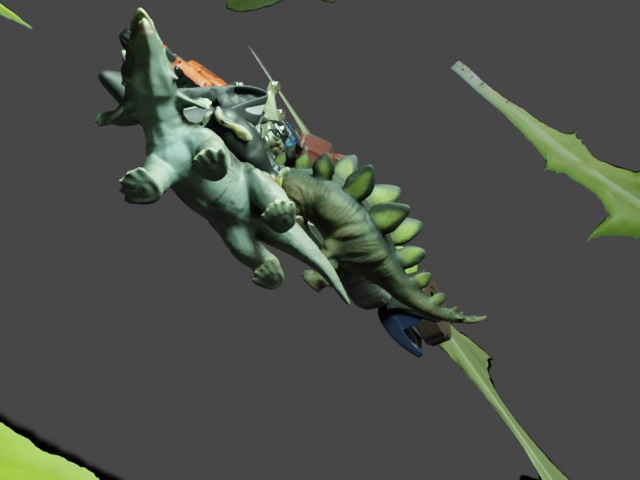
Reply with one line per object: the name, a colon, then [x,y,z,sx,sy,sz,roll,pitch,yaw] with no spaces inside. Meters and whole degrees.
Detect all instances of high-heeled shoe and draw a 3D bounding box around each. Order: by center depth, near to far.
high-heeled shoe: [-0.178,-0.207,0.766,0.086,0.145,0.248,54,12,26]

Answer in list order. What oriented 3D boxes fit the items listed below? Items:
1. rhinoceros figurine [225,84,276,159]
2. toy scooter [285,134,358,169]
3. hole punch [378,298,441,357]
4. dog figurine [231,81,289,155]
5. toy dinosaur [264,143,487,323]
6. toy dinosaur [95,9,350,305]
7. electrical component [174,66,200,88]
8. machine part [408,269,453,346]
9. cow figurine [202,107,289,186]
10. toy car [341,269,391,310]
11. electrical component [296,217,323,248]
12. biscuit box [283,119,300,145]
rhinoceros figurine: [-0.135,-0.180,0.913,0.073,0.112,0.190,15,43,-60]
toy scooter: [-0.024,-0.162,1.060,0.184,0.075,0.135,8,-12,45]
hole punch: [0.164,0.156,1.035,0.116,0.092,0.142,20,13,7]
dog figurine: [-0.119,-0.197,1.060,0.172,0.121,0.191,83,-4,-55]
toy dinosaur: [0.053,-0.006,0.841,0.471,0.198,0.105,46,16,-6]
toy dinosaur: [-0.117,-0.067,0.653,0.404,0.131,0.192,48,11,-35]
electrical component: [-0.245,-0.242,0.850,0.119,0.047,0.074,18,-10,34]
machine part: [0.254,0.156,1.253,0.179,0.056,0.179,48,28,-37]
cow figurine: [-0.098,-0.110,0.745,0.167,0.068,0.098,46,-28,-19]
toy car: [0.082,0.073,0.961,0.161,0.109,0.103,50,28,-55]
electrical component: [-0.003,-0.004,0.993,0.102,0.045,0.078,53,15,19]
biscuit box: [-0.067,-0.240,1.446,0.062,0.059,0.203,34,19,-49]
